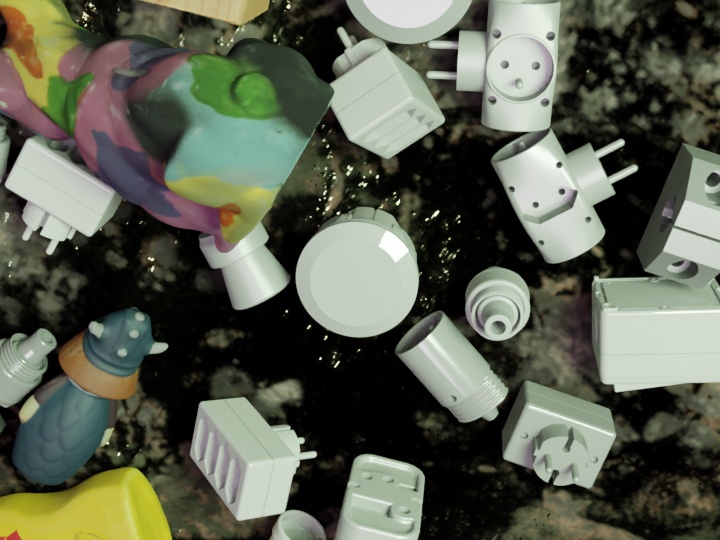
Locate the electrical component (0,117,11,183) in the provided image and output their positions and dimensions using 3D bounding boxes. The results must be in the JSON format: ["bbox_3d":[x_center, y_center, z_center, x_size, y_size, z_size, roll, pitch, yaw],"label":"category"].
[{"bbox_3d":[-0.256,-0.090,0.720,0.043,0.043,0.062,16,110,0],"label":"electrical component"}]

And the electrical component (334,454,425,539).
[{"bbox_3d":[0.012,0.182,0.761,0.054,0.095,0.059,14,111,1],"label":"electrical component"}]

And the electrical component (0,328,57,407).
[{"bbox_3d":[-0.246,0.067,0.776,0.062,0.043,0.043,-38,102,16],"label":"electrical component"}]

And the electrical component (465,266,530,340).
[{"bbox_3d":[0.091,0.026,0.712,0.043,0.062,0.043,2,111,6],"label":"electrical component"}]

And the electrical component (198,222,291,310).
[{"bbox_3d":[-0.079,-0.007,0.729,0.045,0.045,0.055,-23,105,14],"label":"electrical component"}]

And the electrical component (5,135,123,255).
[{"bbox_3d":[-0.203,-0.046,0.727,0.066,0.047,0.076,31,110,-5],"label":"electrical component"}]

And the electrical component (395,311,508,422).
[{"bbox_3d":[0.067,0.072,0.742,0.043,0.043,0.081,-38,102,18],"label":"electrical component"}]

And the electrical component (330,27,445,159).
[{"bbox_3d":[0.007,-0.118,0.672,0.047,0.066,0.076,-32,75,16],"label":"electrical component"}]

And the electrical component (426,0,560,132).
[{"bbox_3d":[0.081,-0.129,0.666,0.079,0.044,0.077,3,110,5],"label":"electrical component"}]

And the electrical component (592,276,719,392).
[{"bbox_3d":[0.202,0.041,0.705,0.096,0.061,0.061,-2,110,7],"label":"electrical component"}]

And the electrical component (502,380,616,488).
[{"bbox_3d":[0.136,0.121,0.734,0.066,0.076,0.047,19,111,-1],"label":"electrical component"}]

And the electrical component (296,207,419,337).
[{"bbox_3d":[0.000,0.000,0.719,0.080,0.051,0.080,2,110,6],"label":"electrical component"}]

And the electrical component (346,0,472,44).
[{"bbox_3d":[0.031,-0.180,0.649,0.080,0.051,0.080,2,110,6],"label":"electrical component"}]

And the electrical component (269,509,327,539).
[{"bbox_3d":[-0.053,0.210,0.809,0.040,0.040,0.046,28,116,-4],"label":"electrical component"}]

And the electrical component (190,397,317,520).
[{"bbox_3d":[-0.068,0.131,0.768,0.076,0.083,0.047,-2,116,-34],"label":"electrical component"}]

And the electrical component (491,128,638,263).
[{"bbox_3d":[0.136,-0.056,0.687,0.079,0.043,0.077,-27,105,15],"label":"electrical component"}]
